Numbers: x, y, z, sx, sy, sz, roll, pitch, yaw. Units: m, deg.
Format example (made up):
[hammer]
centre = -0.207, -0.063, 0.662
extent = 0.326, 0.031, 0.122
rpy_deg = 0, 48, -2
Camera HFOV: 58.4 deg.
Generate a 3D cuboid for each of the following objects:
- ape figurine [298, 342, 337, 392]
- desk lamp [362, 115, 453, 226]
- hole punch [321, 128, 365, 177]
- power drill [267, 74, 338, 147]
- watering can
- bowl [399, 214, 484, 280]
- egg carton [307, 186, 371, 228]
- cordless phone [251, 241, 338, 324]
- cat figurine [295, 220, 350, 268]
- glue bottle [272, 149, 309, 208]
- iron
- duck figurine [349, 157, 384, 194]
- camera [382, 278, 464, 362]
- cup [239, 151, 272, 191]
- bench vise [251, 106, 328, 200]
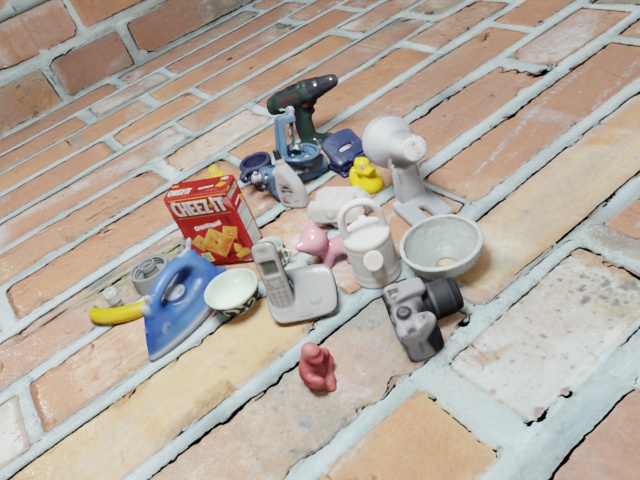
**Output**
[ape figurine]
centre = -0.008, 0.219, 1.020
extent = 0.075, 0.092, 0.078
rpy_deg = 11, 48, 35
[desk lamp]
centre = 0.196, -0.163, 1.290
extent = 0.118, 0.214, 0.202
rpy_deg = -28, 38, -8
[hole punch]
centre = 0.072, -0.238, 1.544
extent = 0.109, 0.091, 0.100
rpy_deg = -34, 39, -16
[power drill]
centre = -0.030, -0.367, 1.654
extent = 0.229, 0.209, 0.075
rpy_deg = -5, 40, 21
[watering can]
centre = 0.099, 0.002, 1.150
extent = 0.101, 0.194, 0.172
rpy_deg = -31, 38, -12
[bowl]
centre = 0.247, 0.027, 1.147
extent = 0.167, 0.075, 0.167
rpy_deg = -13, 38, 11
[egg carton]
centre = 0.045, -0.077, 1.376
extent = 0.149, 0.069, 0.107
rpy_deg = 2, 43, 28
[cordless phone]
centre = -0.051, 0.073, 1.142
extent = 0.147, 0.185, 0.094
rpy_deg = -15, 38, 9
[cat figurine]
centre = 0.011, 0.004, 1.252
extent = 0.127, 0.118, 0.067
rpy_deg = -19, 37, 3
[glue bottle]
centre = -0.087, -0.158, 1.453
extent = 0.078, 0.173, 0.037
rpy_deg = 2, 43, 28
[iron]
centre = -0.319, 0.122, 1.247
extent = 0.118, 0.142, 0.259
rpy_deg = 5, 44, 30
[duck figurine]
centre = 0.110, -0.172, 1.449
extent = 0.078, 0.086, 0.104
rpy_deg = -36, 39, -18
[camera]
centre = 0.191, 0.122, 1.036
extent = 0.137, 0.101, 0.143
rpy_deg = -21, 37, 1
[cup]
centre = -0.172, -0.175, 1.580
extent = 0.091, 0.095, 0.118
rpy_deg = 8, 46, 33
[bench vise]
centre = -0.088, -0.223, 1.495
extent = 0.121, 0.220, 0.208
rpy_deg = 20, 54, 41
